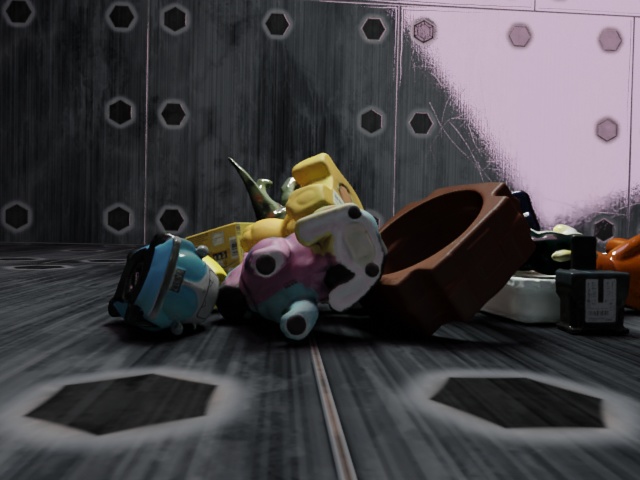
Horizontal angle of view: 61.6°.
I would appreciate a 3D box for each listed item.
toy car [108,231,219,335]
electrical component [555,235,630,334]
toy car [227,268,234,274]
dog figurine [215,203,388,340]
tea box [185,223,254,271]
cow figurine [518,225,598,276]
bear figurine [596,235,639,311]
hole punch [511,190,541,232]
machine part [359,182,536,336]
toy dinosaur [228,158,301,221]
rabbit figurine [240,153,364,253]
[{"bbox_3d":[-0.174,0.060,0.626,0.103,0.109,0.162,26,-23,-28],"label":"toy car"},{"bbox_3d":[0.334,0.054,0.659,0.075,0.119,0.048,4,1,-1],"label":"electrical component"},{"bbox_3d":[-0.094,0.064,0.852,0.089,0.053,0.202,-1,-6,-1],"label":"toy car"},{"bbox_3d":[-0.035,0.037,0.651,0.191,0.108,0.219,-32,7,-16],"label":"dog figurine"},{"bbox_3d":[-0.193,0.027,1.080,0.170,0.098,0.068,-12,-7,41],"label":"tea box"},{"bbox_3d":[0.280,0.016,0.735,0.167,0.068,0.098,1,8,6],"label":"cow figurine"},{"bbox_3d":[0.441,0.056,0.838,0.196,0.120,0.132,-4,-1,-11],"label":"bear figurine"},{"bbox_3d":[0.287,-0.001,0.837,0.142,0.115,0.092,-20,18,22],"label":"hole punch"},{"bbox_3d":[0.144,0.020,0.669,0.201,0.087,0.202,-41,18,-19],"label":"machine part"},{"bbox_3d":[-0.068,-0.039,1.318,0.404,0.192,0.131,22,-31,-23],"label":"toy dinosaur"},{"bbox_3d":[-0.026,-0.017,0.756,0.173,0.122,0.162,-27,-45,19],"label":"rabbit figurine"}]
